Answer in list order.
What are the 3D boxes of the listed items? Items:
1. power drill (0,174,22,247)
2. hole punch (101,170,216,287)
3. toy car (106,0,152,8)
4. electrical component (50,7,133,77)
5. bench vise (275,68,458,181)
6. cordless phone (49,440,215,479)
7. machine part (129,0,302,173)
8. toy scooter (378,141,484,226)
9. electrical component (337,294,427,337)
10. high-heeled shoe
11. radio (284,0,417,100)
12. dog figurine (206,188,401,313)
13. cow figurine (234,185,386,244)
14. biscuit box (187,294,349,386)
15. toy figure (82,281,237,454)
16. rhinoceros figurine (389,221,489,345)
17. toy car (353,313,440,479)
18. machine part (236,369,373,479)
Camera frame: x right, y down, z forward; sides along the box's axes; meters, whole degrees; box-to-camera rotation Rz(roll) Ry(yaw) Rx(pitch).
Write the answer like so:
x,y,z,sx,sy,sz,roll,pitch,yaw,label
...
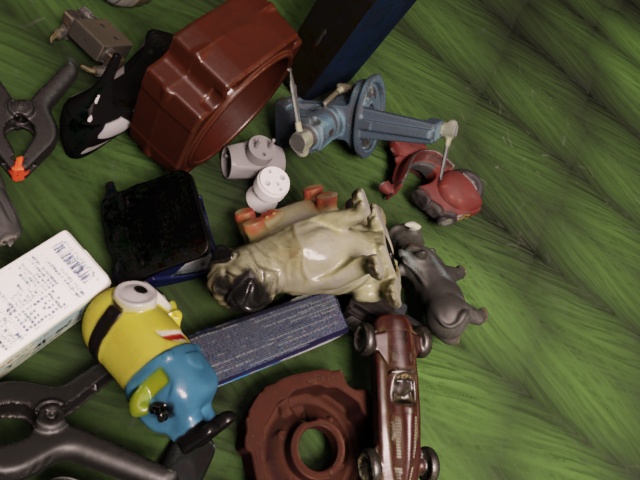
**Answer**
x,y,z,sx,sy,sz,roll,pitch,yaw,label
-0.435,-0.068,0.519,0.207,0.086,0.232,-23,78,-28,power drill
-0.180,-0.005,0.622,0.116,0.092,0.142,-18,77,-1,hole punch
-0.269,-0.377,0.743,0.161,0.109,0.102,-31,106,-45,toy car
-0.295,-0.256,0.699,0.102,0.045,0.078,41,27,-6,electrical component
0.065,-0.163,0.745,0.241,0.128,0.223,14,21,20,bench vise
-0.185,0.245,0.506,0.146,0.088,0.184,31,45,-8,cordless phone
-0.124,-0.183,0.651,0.087,0.201,0.201,45,55,-4,machine part
0.159,-0.084,0.822,0.184,0.075,0.135,43,55,2,toy scooter
0.076,0.105,0.693,0.119,0.075,0.048,34,57,-12,electrical component
-0.232,-0.187,0.700,0.086,0.145,0.249,37,28,2,high-heeled shoe
0.041,-0.304,0.775,0.131,0.229,0.073,-35,88,-37,radio
-0.014,0.035,0.615,0.172,0.191,0.121,50,27,-53,dog figurine
-0.001,-0.002,0.688,0.195,0.086,0.127,-19,117,-19,cow figurine
-0.068,0.116,0.622,0.203,0.059,0.063,-15,74,-31,biscuit box
-0.159,0.118,0.510,0.089,0.082,0.180,-34,72,-11,toy figure
0.147,0.056,0.732,0.112,0.073,0.190,21,34,-37,rhinoceros figurine
0.086,0.180,0.599,0.089,0.053,0.202,10,66,-23,toy car
-0.008,0.233,0.600,0.179,0.056,0.179,10,62,-21,machine part
